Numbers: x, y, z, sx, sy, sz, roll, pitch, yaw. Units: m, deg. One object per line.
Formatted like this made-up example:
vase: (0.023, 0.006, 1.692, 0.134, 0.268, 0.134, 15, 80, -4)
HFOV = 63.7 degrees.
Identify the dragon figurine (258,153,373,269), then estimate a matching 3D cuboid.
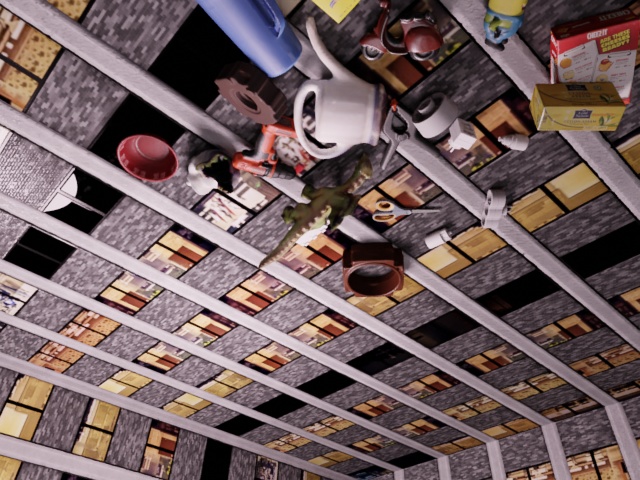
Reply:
dragon figurine: (0.004, -0.069, 1.372, 0.121, 0.415, 0.242, 42, 164, -17)

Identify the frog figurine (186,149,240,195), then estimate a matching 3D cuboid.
frog figurine: (-0.299, -0.183, 1.424, 0.137, 0.123, 0.159, 17, 172, -27)

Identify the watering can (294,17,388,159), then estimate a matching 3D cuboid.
watering can: (0.052, -0.343, 1.221, 0.224, 0.106, 0.339, 3, 127, -2)
